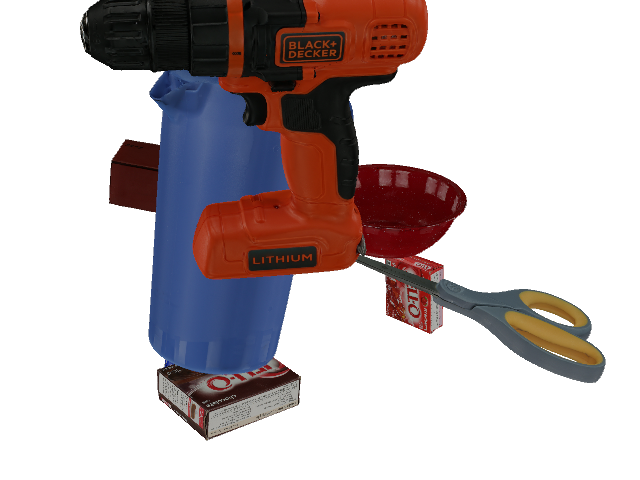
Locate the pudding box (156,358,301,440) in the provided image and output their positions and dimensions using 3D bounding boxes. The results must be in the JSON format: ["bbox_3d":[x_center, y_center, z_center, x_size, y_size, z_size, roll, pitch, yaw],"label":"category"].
[{"bbox_3d":[-0.089,0.143,1.041,0.113,0.039,0.090,-18,30,-35],"label":"pudding box"}]

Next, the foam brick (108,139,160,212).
[{"bbox_3d":[-0.172,-0.065,1.097,0.078,0.051,0.053,11,31,3],"label":"foam brick"}]

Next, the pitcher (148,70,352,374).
[{"bbox_3d":[-0.063,-0.022,0.862,0.149,0.243,0.145,10,18,3],"label":"pitcher"}]

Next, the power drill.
[{"bbox_3d":[-0.037,-0.062,0.611,0.184,0.188,0.057,-3,43,-8],"label":"power drill"}]

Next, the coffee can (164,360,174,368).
[{"bbox_3d":[-0.146,0.101,1.356,0.103,0.140,0.103,4,20,-2],"label":"coffee can"}]

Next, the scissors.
[{"bbox_3d":[0.099,0.034,0.714,0.202,0.016,0.096,29,26,17],"label":"scissors"}]

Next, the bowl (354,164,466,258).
[{"bbox_3d":[0.071,-0.025,1.127,0.162,0.055,0.162,2,27,-1],"label":"bowl"}]

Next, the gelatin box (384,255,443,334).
[{"bbox_3d":[0.117,0.063,1.336,0.073,0.089,0.030,21,35,40],"label":"gelatin box"}]
